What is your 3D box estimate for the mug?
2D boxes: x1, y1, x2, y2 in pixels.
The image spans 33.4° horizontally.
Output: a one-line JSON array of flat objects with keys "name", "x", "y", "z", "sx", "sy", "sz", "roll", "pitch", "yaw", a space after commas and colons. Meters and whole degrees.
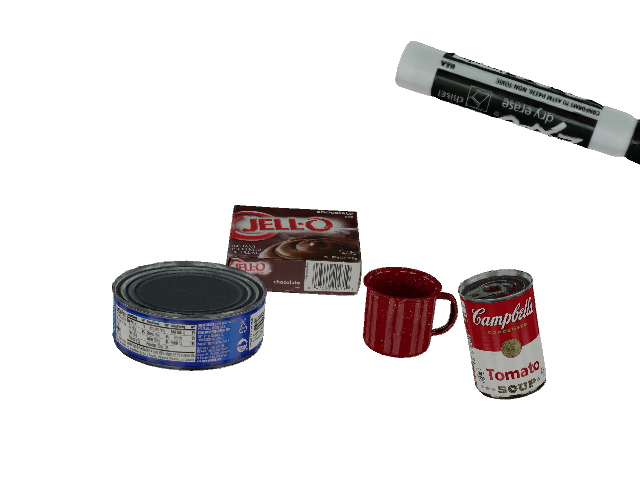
[{"name": "mug", "x": 0.106, "y": 0.087, "z": 1.274, "sx": 0.117, "sy": 0.081, "sz": 0.093, "roll": 1, "pitch": 23, "yaw": -9}]

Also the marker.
[{"name": "marker", "x": 0.088, "y": -0.050, "z": 0.410, "sx": 0.121, "sy": 0.020, "sz": 0.020, "roll": 21, "pitch": 5, "yaw": 13}]

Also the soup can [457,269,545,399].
[{"name": "soup can", "x": 0.168, "y": 0.086, "z": 0.984, "sx": 0.068, "sy": 0.102, "sz": 0.068, "roll": -11, "pitch": 18, "yaw": 4}]

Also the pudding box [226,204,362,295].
[{"name": "pudding box", "x": -0.023, "y": 0.007, "z": 0.915, "sx": 0.113, "sy": 0.039, "sz": 0.090, "roll": 5, "pitch": 30, "yaw": -4}]

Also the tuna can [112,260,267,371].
[{"name": "tuna can", "x": -0.073, "y": 0.041, "z": 0.598, "sx": 0.086, "sy": 0.034, "sz": 0.086, "roll": 4, "pitch": 18, "yaw": -1}]
